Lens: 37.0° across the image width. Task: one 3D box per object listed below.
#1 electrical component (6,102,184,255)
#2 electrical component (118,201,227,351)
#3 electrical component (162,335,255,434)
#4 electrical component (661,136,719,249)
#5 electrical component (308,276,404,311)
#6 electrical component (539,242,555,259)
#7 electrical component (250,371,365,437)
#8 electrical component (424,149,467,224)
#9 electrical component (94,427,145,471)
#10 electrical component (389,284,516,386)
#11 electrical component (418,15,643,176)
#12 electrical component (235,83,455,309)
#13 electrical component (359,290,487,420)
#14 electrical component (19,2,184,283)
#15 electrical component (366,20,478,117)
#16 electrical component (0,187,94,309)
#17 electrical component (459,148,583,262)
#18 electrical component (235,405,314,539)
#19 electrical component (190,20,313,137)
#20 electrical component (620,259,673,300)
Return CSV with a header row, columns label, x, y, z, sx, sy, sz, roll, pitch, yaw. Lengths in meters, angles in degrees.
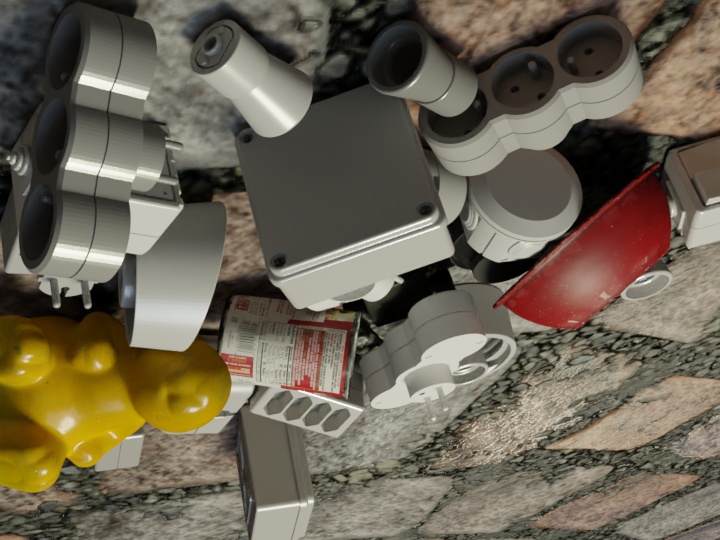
label,x,y,z,sx,sy,sz,roll,pitch,yaw
electrical component,-0.161,-0.051,0.622,0.096,0.061,0.061,9,142,-37
electrical component,-0.124,0.004,0.701,0.064,0.099,0.099,1,147,-17
electrical component,-0.135,0.096,0.892,0.059,0.053,0.095,4,145,-32
electrical component,0.272,-0.064,0.814,0.096,0.061,0.061,-16,151,-1
electrical component,0.000,0.000,0.801,0.077,0.044,0.079,-33,140,28
electrical component,0.176,0.005,0.901,0.066,0.048,0.055,-21,143,9
electrical component,-0.044,0.087,0.898,0.083,0.075,0.047,20,132,-23
electrical component,0.038,-0.055,0.722,0.047,0.055,0.055,5,144,-39
electrical component,-0.230,0.140,0.927,0.077,0.047,0.065,-5,148,-20
electrical component,0.085,0.066,0.943,0.108,0.060,0.108,-12,150,-7
electrical component,0.112,-0.100,0.682,0.138,0.052,0.073,-23,150,12
electrical component,-0.010,-0.047,0.657,0.109,0.108,0.056,-19,153,5
electrical component,0.052,0.080,0.844,0.052,0.073,0.138,-1,151,-30
electrical component,-0.126,-0.062,0.560,0.074,0.138,0.052,10,178,-38
electrical component,0.040,-0.115,0.634,0.044,0.044,0.065,-33,151,28
electrical component,-0.183,-0.009,0.667,0.066,0.076,0.047,2,146,-30
electrical component,0.108,-0.047,0.744,0.080,0.080,0.051,-7,155,-16
electrical component,-0.085,0.196,1.032,0.056,0.108,0.108,-6,149,-13
electrical component,-0.062,-0.108,0.596,0.044,0.044,0.065,-29,144,21
electrical component,0.228,-0.009,0.891,0.045,0.055,0.045,-12,150,-7
